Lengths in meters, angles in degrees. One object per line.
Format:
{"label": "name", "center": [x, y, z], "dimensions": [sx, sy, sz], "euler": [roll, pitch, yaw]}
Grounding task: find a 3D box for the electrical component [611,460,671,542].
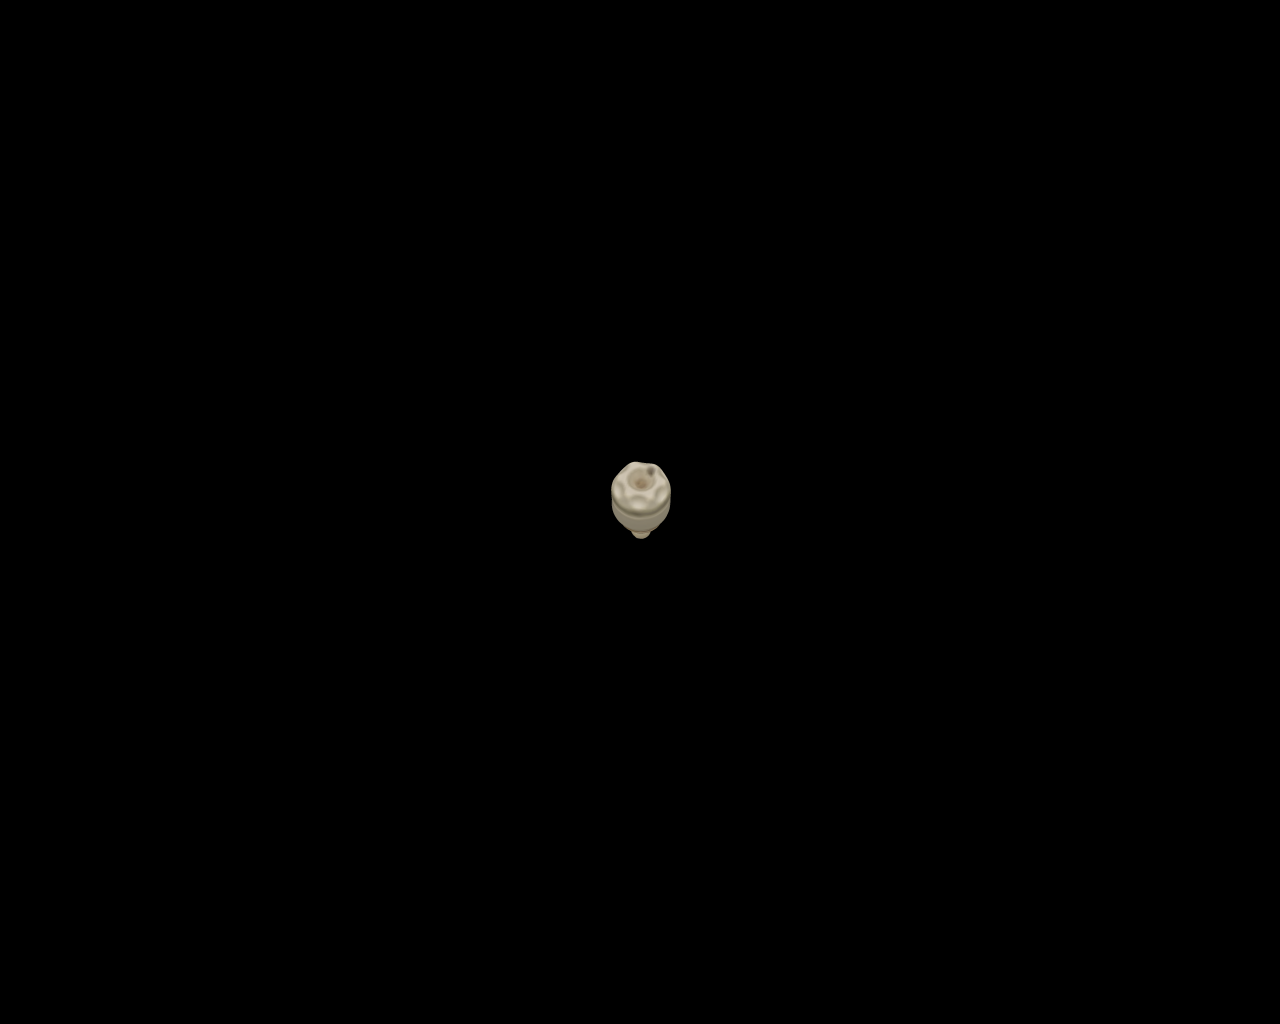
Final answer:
{"label": "electrical component", "center": [0.001, -0.003, 0.650], "dimensions": [0.035, 0.035, 0.061], "euler": [0, -33, 0]}
